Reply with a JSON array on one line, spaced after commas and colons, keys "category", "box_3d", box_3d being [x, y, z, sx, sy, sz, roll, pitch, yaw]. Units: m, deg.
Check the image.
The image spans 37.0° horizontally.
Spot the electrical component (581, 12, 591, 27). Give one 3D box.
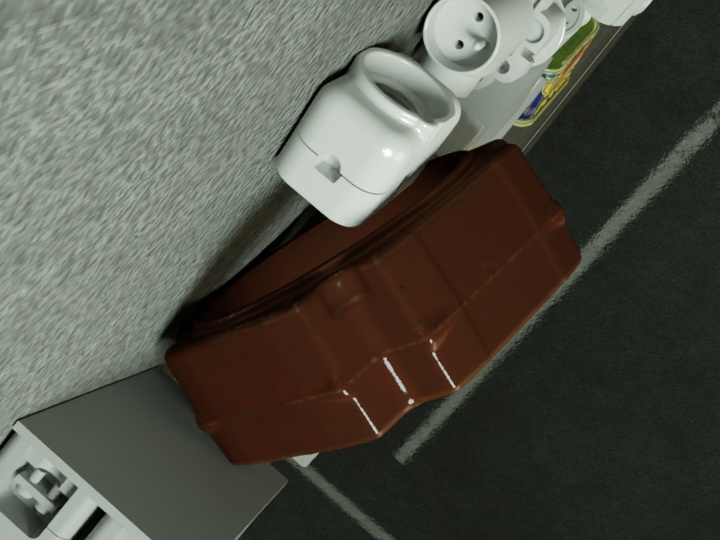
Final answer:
[{"category": "electrical component", "box_3d": [0.161, -0.211, 0.911, 0.065, 0.044, 0.044, -42, 172, -28]}]

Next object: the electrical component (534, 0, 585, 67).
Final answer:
[{"category": "electrical component", "box_3d": [0.126, -0.179, 0.771, 0.055, 0.055, 0.047, -48, 178, -23]}]

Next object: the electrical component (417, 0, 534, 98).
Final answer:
[{"category": "electrical component", "box_3d": [0.059, -0.126, 0.616, 0.079, 0.044, 0.077, -53, 175, 30]}]

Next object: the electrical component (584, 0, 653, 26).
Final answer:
[{"category": "electrical component", "box_3d": [0.208, -0.242, 0.870, 0.080, 0.080, 0.051, -46, 178, -38]}]

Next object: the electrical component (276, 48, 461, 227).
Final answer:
[{"category": "electrical component", "box_3d": [0.008, -0.070, 0.539, 0.059, 0.054, 0.095, -53, 174, 33]}]

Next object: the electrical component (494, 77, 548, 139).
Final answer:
[{"category": "electrical component", "box_3d": [0.114, -0.146, 0.933, 0.099, 0.048, 0.100, -51, 175, 14]}]

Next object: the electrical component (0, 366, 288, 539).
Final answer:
[{"category": "electrical component", "box_3d": [-0.115, 0.119, 0.563, 0.060, 0.105, 0.186, -50, 175, 7]}]

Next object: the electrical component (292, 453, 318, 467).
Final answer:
[{"category": "electrical component", "box_3d": [-0.047, 0.111, 1.099, 0.060, 0.105, 0.186, -44, 173, -49]}]

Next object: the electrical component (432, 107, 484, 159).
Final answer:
[{"category": "electrical component", "box_3d": [0.042, -0.089, 0.686, 0.048, 0.055, 0.066, -48, 175, -16]}]

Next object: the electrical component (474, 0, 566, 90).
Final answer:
[{"category": "electrical component", "box_3d": [0.097, -0.154, 0.677, 0.078, 0.058, 0.057, -53, 171, 30]}]
